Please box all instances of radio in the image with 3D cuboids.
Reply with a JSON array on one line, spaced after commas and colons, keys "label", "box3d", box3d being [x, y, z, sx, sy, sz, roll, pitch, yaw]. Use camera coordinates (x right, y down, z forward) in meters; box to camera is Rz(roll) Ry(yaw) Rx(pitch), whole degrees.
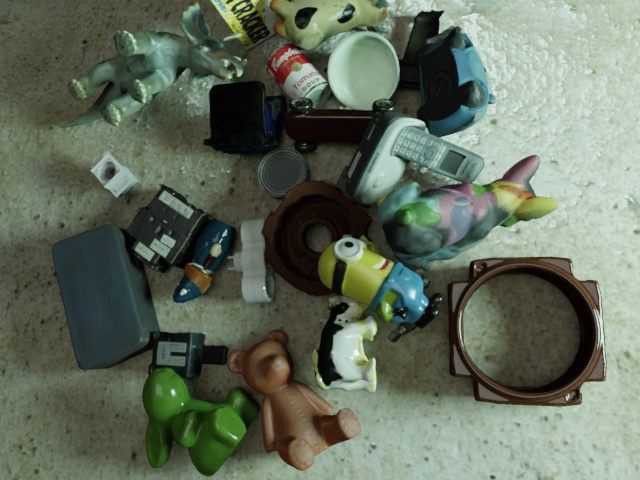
[{"label": "radio", "box3d": [-0.367, 0.095, 0.926, 0.131, 0.073, 0.229, -22, 76, 8]}]

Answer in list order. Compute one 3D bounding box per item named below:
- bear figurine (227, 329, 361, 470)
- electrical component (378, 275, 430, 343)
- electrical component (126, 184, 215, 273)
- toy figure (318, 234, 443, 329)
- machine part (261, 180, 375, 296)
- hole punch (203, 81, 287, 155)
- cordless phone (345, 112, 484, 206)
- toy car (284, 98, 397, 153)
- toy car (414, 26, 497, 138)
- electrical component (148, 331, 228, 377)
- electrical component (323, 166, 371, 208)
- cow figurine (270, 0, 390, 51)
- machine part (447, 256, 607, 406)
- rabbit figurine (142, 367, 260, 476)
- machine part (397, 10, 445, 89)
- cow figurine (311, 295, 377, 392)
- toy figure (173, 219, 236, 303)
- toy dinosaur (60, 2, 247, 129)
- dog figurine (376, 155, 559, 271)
[{"label": "bear figurine", "box3d": [-0.046, 0.226, 0.796, 0.120, 0.132, 0.196, -20, 77, -28]}, {"label": "electrical component", "box3d": [0.129, 0.097, 0.816, 0.102, 0.045, 0.078, -35, 72, 5]}, {"label": "electrical component", "box3d": [-0.263, -0.014, 0.928, 0.115, 0.058, 0.134, 34, 89, 19]}, {"label": "toy figure", "box3d": [0.080, 0.063, 0.765, 0.180, 0.082, 0.089, 34, 99, 7]}, {"label": "machine part", "box3d": [-0.002, -0.003, 0.849, 0.180, 0.056, 0.179, 0, 90, 13]}, {"label": "hole punch", "box3d": [-0.122, -0.203, 0.918, 0.142, 0.092, 0.115, 3, 95, 21]}, {"label": "cordless phone", "box3d": [0.143, -0.104, 0.818, 0.184, 0.089, 0.146, 20, 114, -13]}, {"label": "toy car", "box3d": [0.041, -0.186, 0.873, 0.202, 0.089, 0.053, 3, 38, 14]}, {"label": "toy car", "box3d": [0.213, -0.238, 0.831, 0.109, 0.103, 0.161, -18, 77, 48]}, {"label": "electrical component", "box3d": [-0.217, 0.189, 0.883, 0.119, 0.047, 0.074, 4, 81, 16]}, {"label": "electrical component", "box3d": [0.050, -0.090, 0.884, 0.094, 0.021, 0.063, 24, 86, 17]}, {"label": "cow figurine", "box3d": [0.029, -0.381, 0.897, 0.195, 0.085, 0.127, -34, 68, -18]}, {"label": "machine part", "box3d": [0.283, 0.125, 0.751, 0.202, 0.087, 0.201, -1, 79, 15]}, {"label": "rabbit figurine", "box3d": [-0.202, 0.270, 0.830, 0.170, 0.121, 0.159, 37, 112, 3]}, {"label": "machine part", "box3d": [0.166, -0.314, 0.891, 0.084, 0.039, 0.138, 14, 84, 22]}, {"label": "cow figurine", "box3d": [0.036, 0.140, 0.806, 0.098, 0.068, 0.167, -3, 58, 5]}, {"label": "toy figure", "box3d": [-0.194, 0.040, 0.898, 0.058, 0.064, 0.154, 27, 86, 3]}, {"label": "toy dinosaur", "box3d": [-0.308, -0.298, 0.954, 0.405, 0.192, 0.131, -6, 114, 39]}, {"label": "dog figurine", "box3d": [0.212, -0.046, 0.761, 0.219, 0.191, 0.108, -25, 67, 24]}]
